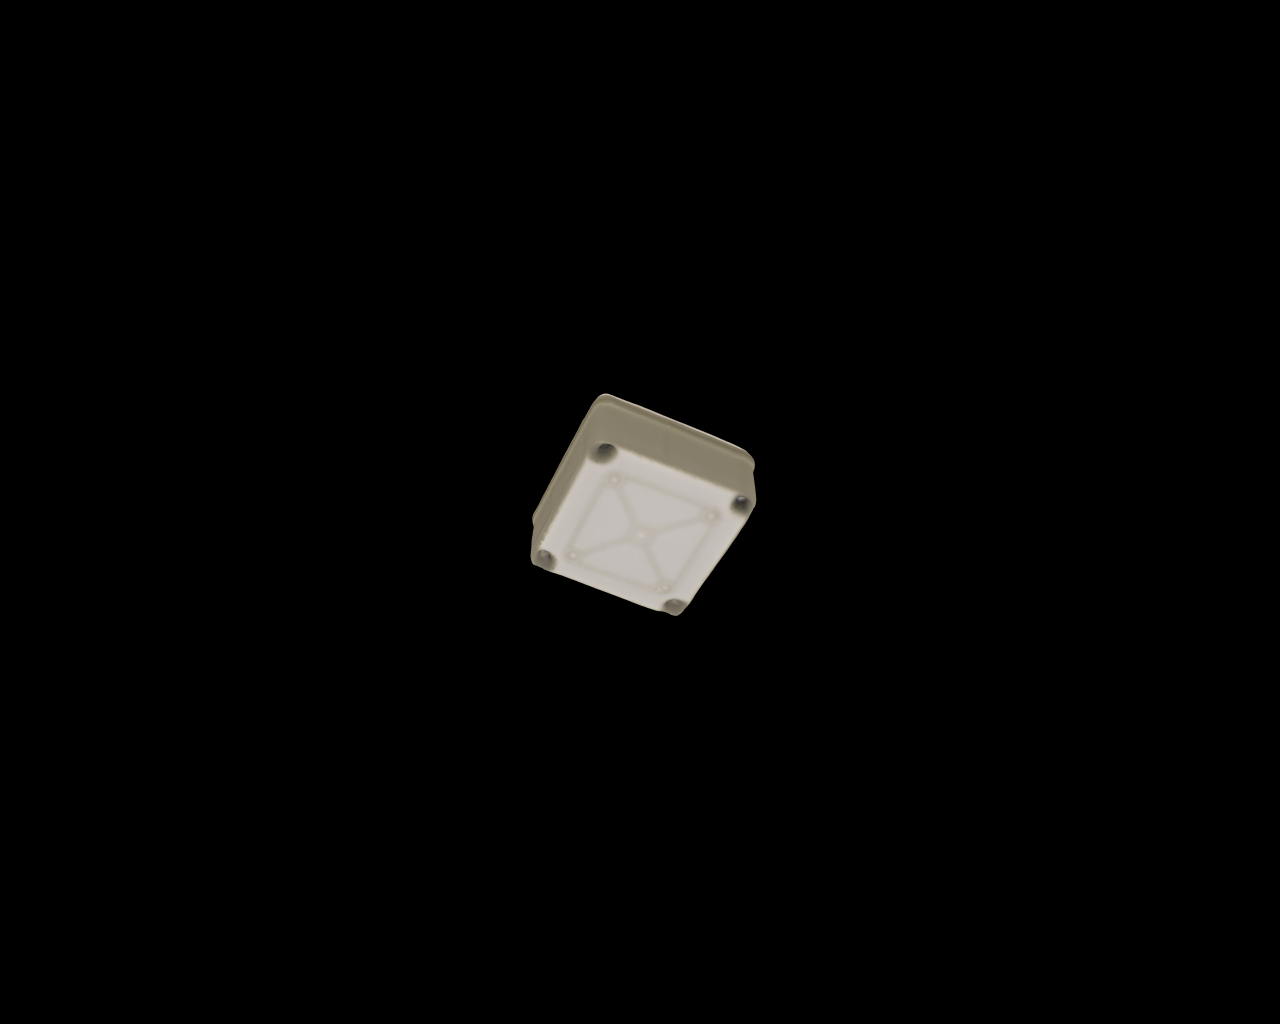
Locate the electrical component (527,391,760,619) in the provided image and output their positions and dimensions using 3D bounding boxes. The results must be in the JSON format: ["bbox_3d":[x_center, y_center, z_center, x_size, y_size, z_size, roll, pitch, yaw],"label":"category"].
[{"bbox_3d":[0.001,-0.003,0.650,0.109,0.108,0.056,21,35,-15],"label":"electrical component"}]
